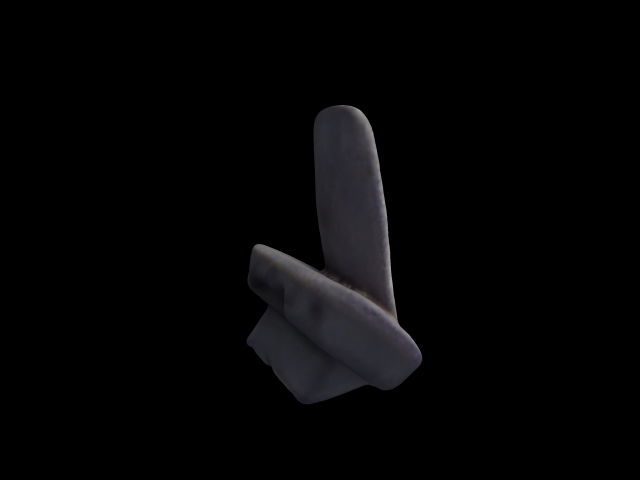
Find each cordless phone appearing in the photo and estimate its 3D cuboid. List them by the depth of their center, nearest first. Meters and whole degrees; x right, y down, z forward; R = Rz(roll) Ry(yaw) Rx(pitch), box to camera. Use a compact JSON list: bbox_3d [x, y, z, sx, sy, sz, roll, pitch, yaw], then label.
[{"bbox_3d":[0.004,0.001,0.400,0.094,0.185,0.147,-8,15,-30],"label":"cordless phone"}]
